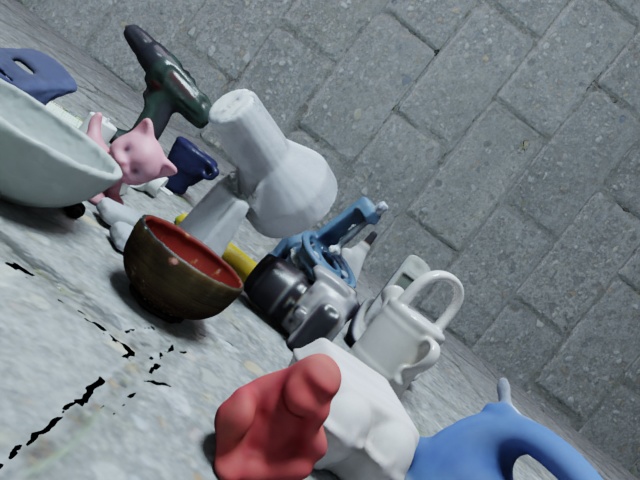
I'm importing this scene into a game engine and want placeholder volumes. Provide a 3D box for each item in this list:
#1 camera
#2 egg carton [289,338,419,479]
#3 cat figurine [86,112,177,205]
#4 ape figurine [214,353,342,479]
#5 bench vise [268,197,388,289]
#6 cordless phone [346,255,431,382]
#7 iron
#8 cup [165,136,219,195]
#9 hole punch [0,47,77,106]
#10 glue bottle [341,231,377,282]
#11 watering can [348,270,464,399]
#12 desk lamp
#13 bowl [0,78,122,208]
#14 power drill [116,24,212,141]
[{"bbox_3d":[-0.022,0.073,0.752,0.137,0.101,0.143,38,4,5],"label":"camera"},{"bbox_3d":[0.023,0.151,0.504,0.107,0.069,0.150,36,4,-17],"label":"egg carton"},{"bbox_3d":[-0.242,-0.102,0.692,0.127,0.117,0.067,39,4,14],"label":"cat figurine"},{"bbox_3d":[-0.022,0.114,0.379,0.078,0.092,0.076,37,4,-5],"label":"ape figurine"},{"bbox_3d":[0.003,0.000,0.940,0.206,0.219,0.122,41,5,34],"label":"bench vise"},{"bbox_3d":[0.145,0.130,0.961,0.148,0.185,0.094,37,4,-10],"label":"cordless phone"},{"bbox_3d":[0.183,0.234,0.459,0.119,0.141,0.257,34,5,-39],"label":"iron"},{"bbox_3d":[-0.245,-0.125,1.070,0.117,0.095,0.092,40,5,29],"label":"cup"},{"bbox_3d":[-0.398,-0.213,0.762,0.108,0.091,0.101,39,4,14],"label":"hole punch"},{"bbox_3d":[0.054,0.052,1.119,0.078,0.173,0.037,37,4,-3],"label":"glue bottle"},{"bbox_3d":[0.128,0.123,0.837,0.101,0.194,0.172,33,6,-47],"label":"watering can"},{"bbox_3d":[-0.104,-0.053,0.665,0.204,0.213,0.117,33,6,-46],"label":"desk lamp"},{"bbox_3d":[-0.268,-0.078,0.510,0.167,0.074,0.167,38,4,-3],"label":"bowl"},{"bbox_3d":[-0.337,-0.274,1.131,0.230,0.208,0.075,37,4,-15],"label":"power drill"}]
